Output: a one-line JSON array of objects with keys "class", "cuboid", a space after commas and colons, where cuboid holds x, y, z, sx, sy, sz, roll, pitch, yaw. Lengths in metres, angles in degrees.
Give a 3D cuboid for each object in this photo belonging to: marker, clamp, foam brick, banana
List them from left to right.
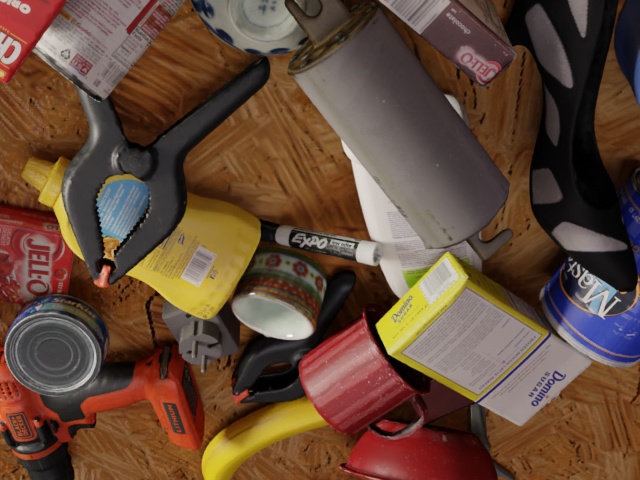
[{"class": "clamp", "cuboid": [-0.149, -0.070, 0.806, 0.164, 0.036, 0.210, 21, 97, -13]}, {"class": "banana", "cuboid": [-0.053, 0.194, 1.056, 0.198, 0.037, 0.069, -36, 137, 24]}, {"class": "clamp", "cuboid": [-0.012, 0.095, 0.979, 0.171, 0.039, 0.120, -23, 118, 7]}, {"class": "marker", "cuboid": [-0.006, 0.001, 0.885, 0.121, 0.020, 0.020, 12, 133, 27]}, {"class": "foam brick", "cuboid": [0.119, 0.126, 0.998, 0.078, 0.053, 0.051, -26, 124, 15]}]

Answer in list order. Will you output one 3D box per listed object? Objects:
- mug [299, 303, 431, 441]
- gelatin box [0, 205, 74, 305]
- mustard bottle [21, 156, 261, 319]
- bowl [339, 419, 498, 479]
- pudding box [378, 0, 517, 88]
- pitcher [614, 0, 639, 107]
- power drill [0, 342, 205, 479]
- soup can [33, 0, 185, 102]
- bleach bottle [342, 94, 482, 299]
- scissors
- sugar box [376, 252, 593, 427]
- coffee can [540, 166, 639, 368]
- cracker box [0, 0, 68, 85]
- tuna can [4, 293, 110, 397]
[{"class": "mug", "cuboid": [0.044, 0.124, 0.927, 0.082, 0.093, 0.117, -37, 97, 18]}, {"class": "gelatin box", "cuboid": [-0.248, 0.016, 0.912, 0.073, 0.030, 0.089, 11, 127, -12]}, {"class": "mustard bottle", "cuboid": [-0.151, -0.016, 0.867, 0.191, 0.058, 0.096, 27, 111, -14]}, {"class": "bowl", "cuboid": [0.102, 0.207, 1.026, 0.162, 0.162, 0.055, 11, 84, -10]}, {"class": "pudding box", "cuboid": [0.082, -0.168, 0.748, 0.113, 0.090, 0.039, 37, 115, -25]}, {"class": "pitcher", "cuboid": [0.286, -0.082, 0.725, 0.149, 0.242, 0.145, 31, 124, -17]}, {"class": "power drill", "cuboid": [-0.208, 0.171, 1.016, 0.187, 0.057, 0.184, -8, 127, 4]}, {"class": "soup can", "cuboid": [-0.146, -0.155, 0.739, 0.068, 0.069, 0.102, 39, 91, -27]}, {"class": "bleach bottle", "cuboid": [0.084, 0.002, 0.896, 0.102, 0.068, 0.251, -8, 129, 4]}, {"class": "scissors", "cuboid": [0.148, 0.224, 1.097, 0.096, 0.016, 0.201, -20, 125, 12]}, {"class": "sugar box", "cuboid": [0.142, 0.088, 0.909, 0.176, 0.048, 0.093, 31, 112, -35]}, {"class": "coffee can", "cuboid": [0.265, 0.023, 0.894, 0.102, 0.103, 0.140, 20, 124, -17]}, {"class": "cracker box", "cuboid": [-0.149, -0.224, 0.650, 0.072, 0.164, 0.214, 33, 119, -22]}, {"class": "tuna can", "cuboid": [-0.227, 0.092, 0.920, 0.086, 0.034, 0.086, 0, 114, -1]}]
